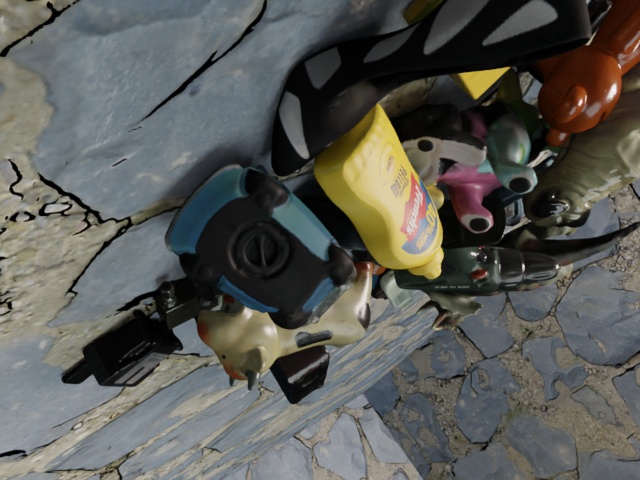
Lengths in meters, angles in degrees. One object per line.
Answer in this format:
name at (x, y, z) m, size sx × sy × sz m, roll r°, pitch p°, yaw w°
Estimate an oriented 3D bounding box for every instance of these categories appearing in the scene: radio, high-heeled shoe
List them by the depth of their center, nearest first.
high-heeled shoe at (0.062, -0.102, 0.390) m, size 0.086 × 0.145 × 0.248 m, roll -11°, pitch 146°, yaw -49°
radio at (-0.049, 0.168, 0.829) m, size 0.073 × 0.131 × 0.229 m, roll -30°, pitch 159°, yaw -14°

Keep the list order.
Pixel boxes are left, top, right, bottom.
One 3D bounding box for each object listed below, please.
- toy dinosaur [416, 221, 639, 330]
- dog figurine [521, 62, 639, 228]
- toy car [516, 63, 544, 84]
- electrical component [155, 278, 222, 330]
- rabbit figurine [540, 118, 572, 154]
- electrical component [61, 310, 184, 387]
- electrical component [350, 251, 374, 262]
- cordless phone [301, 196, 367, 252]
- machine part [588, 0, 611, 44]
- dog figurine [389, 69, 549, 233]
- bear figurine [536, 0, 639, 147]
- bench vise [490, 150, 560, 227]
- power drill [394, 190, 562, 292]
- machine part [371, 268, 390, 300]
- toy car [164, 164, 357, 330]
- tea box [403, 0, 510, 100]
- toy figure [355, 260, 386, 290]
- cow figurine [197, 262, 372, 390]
toy dinosaur at (0.297, 0.046, 0.881) m, size 0.192 × 0.131 × 0.404 m, roll -23°, pitch 169°, yaw -26°
dog figurine at (0.312, -0.113, 0.616) m, size 0.191 × 0.172 × 0.121 m, roll -23°, pitch 127°, yaw 24°
toy car at (0.318, -0.203, 0.683) m, size 0.202 × 0.089 × 0.053 m, roll -7°, pitch 144°, yaw -52°
electrical component at (-0.135, 0.069, 0.586) m, size 0.078 × 0.045 × 0.102 m, roll -27°, pitch 158°, yaw -31°
rabbit figurine at (0.419, -0.218, 0.836) m, size 0.170 × 0.121 × 0.159 m, roll -51°, pitch 157°, yaw -16°
electrical component at (-0.219, 0.131, 0.584) m, size 0.119 × 0.048 × 0.074 m, roll -37°, pitch 160°, yaw -4°
electrical component at (0.091, -0.029, 0.735) m, size 0.115 × 0.058 × 0.134 m, roll -36°, pitch 161°, yaw -10°
cordless phone at (-0.002, -0.001, 0.630) m, size 0.184 × 0.088 × 0.146 m, roll -27°, pitch 168°, yaw 32°
machine part at (0.376, -0.275, 0.700) m, size 0.139 × 0.039 × 0.084 m, roll -18°, pitch 145°, yaw -38°
dog figurine at (0.173, -0.122, 0.615) m, size 0.108 × 0.192 × 0.219 m, roll 116°, pitch -1°, yaw -47°
bear figurine at (0.280, -0.202, 0.546) m, size 0.196 × 0.132 × 0.120 m, roll -43°, pitch 160°, yaw 12°
bench vise at (0.274, -0.066, 0.841) m, size 0.241 × 0.129 × 0.223 m, roll -31°, pitch 177°, yaw 43°
power drill at (0.207, 0.011, 0.715) m, size 0.232 × 0.086 × 0.207 m, roll -5°, pitch 160°, yaw 16°
machine part at (0.158, 0.041, 1.008) m, size 0.179 × 0.056 × 0.179 m, roll -33°, pitch 160°, yaw -14°
toy car at (-0.049, -0.001, 0.480) m, size 0.109 × 0.161 × 0.103 m, roll -50°, pitch -158°, yaw 12°
tea box at (0.161, -0.207, 0.435) m, size 0.169 × 0.068 × 0.098 m, roll -45°, pitch 159°, yaw 18°
toy figure at (0.079, 0.045, 0.879) m, size 0.058 × 0.064 × 0.154 m, roll 12°, pitch 135°, yaw -15°
cow figurine at (-0.034, 0.084, 0.563) m, size 0.195 × 0.127 × 0.085 m, roll 1°, pitch 169°, yaw -31°
